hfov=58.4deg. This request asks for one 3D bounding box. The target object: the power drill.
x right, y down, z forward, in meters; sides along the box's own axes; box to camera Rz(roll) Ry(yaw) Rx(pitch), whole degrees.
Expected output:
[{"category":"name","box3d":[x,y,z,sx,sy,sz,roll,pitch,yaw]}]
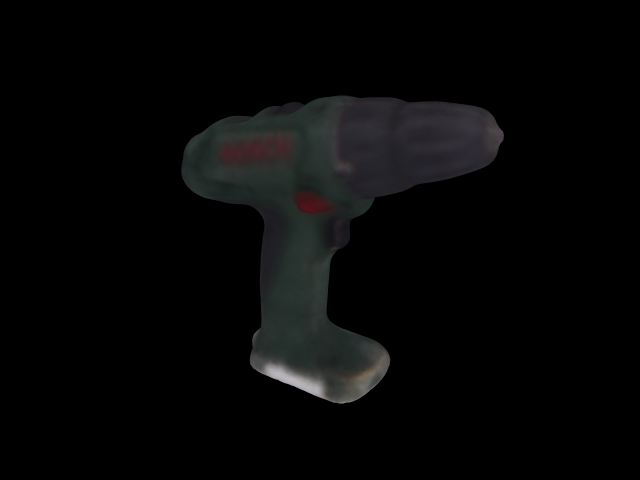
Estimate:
[{"category":"power drill","box3d":[0.004,0.001,0.400,0.228,0.208,0.076,14,27,29]}]
